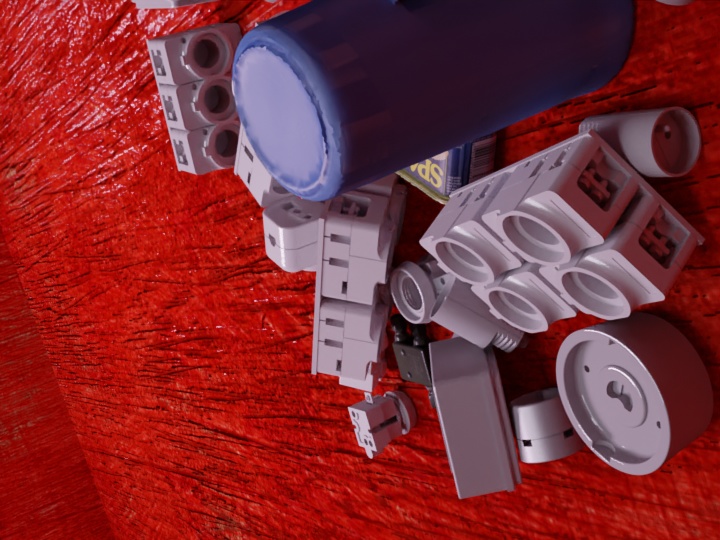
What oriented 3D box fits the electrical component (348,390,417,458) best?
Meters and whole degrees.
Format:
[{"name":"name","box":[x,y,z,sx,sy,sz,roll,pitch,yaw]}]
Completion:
[{"name":"electrical component","box":[0.025,0.155,1.123,0.048,0.055,0.066,3,111,61]}]

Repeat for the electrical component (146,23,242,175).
[{"name":"electrical component","box":[-0.167,-0.190,1.190,0.062,0.089,0.150,20,126,56]}]

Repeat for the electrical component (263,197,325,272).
[{"name":"electrical component","box":[-0.046,-0.038,1.071,0.054,0.095,0.059,38,140,45]}]

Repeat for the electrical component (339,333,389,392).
[{"name":"electrical component","box":[0.005,0.088,1.115,0.048,0.066,0.055,12,117,18]}]

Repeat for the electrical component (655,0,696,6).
[{"name":"electrical component","box":[0.175,-0.204,0.608,0.079,0.043,0.077,54,149,27]}]

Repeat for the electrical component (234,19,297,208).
[{"name":"electrical component","box":[-0.046,-0.146,0.983,0.060,0.105,0.186,54,150,26]}]

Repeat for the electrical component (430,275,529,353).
[{"name":"electrical component","box":[0.104,0.041,0.893,0.081,0.043,0.043,30,149,-4]}]

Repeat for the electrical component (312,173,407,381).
[{"name":"electrical component","box":[0.000,0.000,0.991,0.060,0.105,0.186,10,131,7]}]

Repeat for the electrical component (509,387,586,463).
[{"name":"electrical component","box":[0.151,0.125,0.875,0.055,0.055,0.047,-11,96,63]}]

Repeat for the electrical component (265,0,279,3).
[{"name":"electrical component","box":[-0.079,-0.279,1.018,0.081,0.043,0.043,-2,107,61]}]

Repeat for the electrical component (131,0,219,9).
[{"name":"electrical component","box":[-0.168,-0.302,1.092,0.109,0.109,0.056,20,123,56]}]

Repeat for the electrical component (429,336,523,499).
[{"name":"electrical component","box":[0.097,0.121,0.918,0.108,0.056,0.108,-83,-20,-75]}]

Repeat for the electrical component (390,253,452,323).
[{"name":"electrical component","box":[0.064,0.014,0.950,0.078,0.057,0.058,-13,98,63]}]

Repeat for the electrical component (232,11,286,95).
[{"name":"electrical component","box":[-0.077,-0.191,1.022,0.064,0.099,0.099,47,146,25]}]

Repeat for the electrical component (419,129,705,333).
[{"name":"electrical component","box":[0.129,-0.018,0.748,0.105,0.060,0.186,41,159,-12]}]

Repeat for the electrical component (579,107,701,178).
[{"name":"electrical component","box":[0.175,-0.081,0.696,0.081,0.043,0.043,7,115,60]}]

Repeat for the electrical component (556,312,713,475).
[{"name":"electrical component","box":[0.197,0.081,0.753,0.108,0.060,0.108,41,142,42]}]
